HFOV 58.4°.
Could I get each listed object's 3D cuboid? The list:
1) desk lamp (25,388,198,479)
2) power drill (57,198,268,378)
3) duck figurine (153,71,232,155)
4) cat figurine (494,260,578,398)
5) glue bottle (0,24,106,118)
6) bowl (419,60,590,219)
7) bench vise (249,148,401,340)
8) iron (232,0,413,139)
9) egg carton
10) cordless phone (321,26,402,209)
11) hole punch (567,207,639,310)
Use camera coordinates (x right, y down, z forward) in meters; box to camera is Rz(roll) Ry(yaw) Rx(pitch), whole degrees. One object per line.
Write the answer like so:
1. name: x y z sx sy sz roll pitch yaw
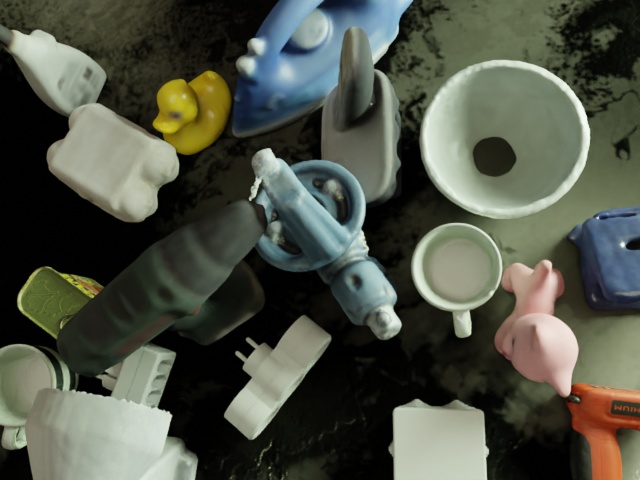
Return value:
1. desk lamp: -0.196 0.236 0.539 0.117 0.214 0.203 5 81 10
2. power drill: -0.128 0.050 0.563 0.229 0.208 0.075 -35 77 2
3. duck figurine: -0.153 -0.158 0.665 0.077 0.086 0.104 35 87 13
4. cat figurine: 0.211 0.081 0.551 0.067 0.118 0.128 5 81 10
5. glue bottle: -0.313 -0.201 0.652 0.037 0.173 0.078 24 85 12
6. bowl: 0.189 -0.098 0.606 0.167 0.075 0.167 -1 80 9
7. bench vise: 0.012 -0.008 0.544 0.207 0.220 0.121 36 88 13
8. iron: -0.020 -0.225 0.627 0.258 0.141 0.118 -45 77 -1
9. egg carton: -0.245 -0.091 0.676 0.150 0.069 0.107 29 86 12
10. cordless phone: 0.035 -0.114 0.577 0.094 0.185 0.147 -5 80 8
11. hole punch: 0.312 0.016 0.559 0.108 0.091 0.101 -6 79 8
